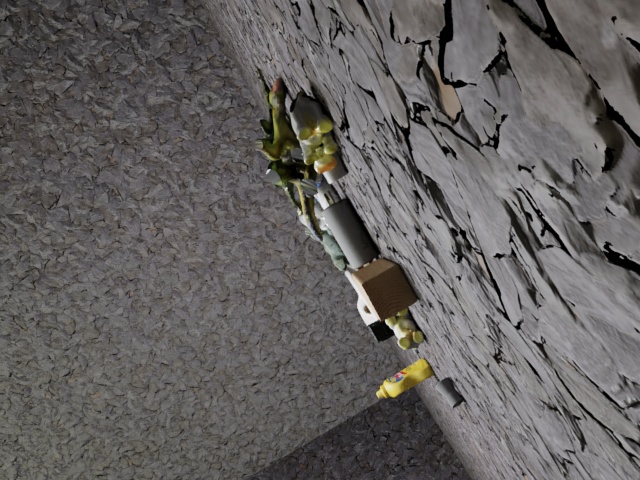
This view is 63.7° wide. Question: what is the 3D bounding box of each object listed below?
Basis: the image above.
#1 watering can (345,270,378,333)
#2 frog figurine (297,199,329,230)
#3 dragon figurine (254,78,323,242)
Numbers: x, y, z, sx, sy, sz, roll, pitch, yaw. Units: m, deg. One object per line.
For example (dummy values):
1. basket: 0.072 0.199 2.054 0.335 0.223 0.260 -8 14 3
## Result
1. watering can: 0.208 0.276 2.145 0.220 0.104 0.354 61 179 -32
2. frog figurine: 0.006 -0.092 1.825 0.159 0.140 0.120 31 143 -12
3. dragon figurine: -0.054 -0.216 1.340 0.248 0.122 0.402 -76 -29 -53
